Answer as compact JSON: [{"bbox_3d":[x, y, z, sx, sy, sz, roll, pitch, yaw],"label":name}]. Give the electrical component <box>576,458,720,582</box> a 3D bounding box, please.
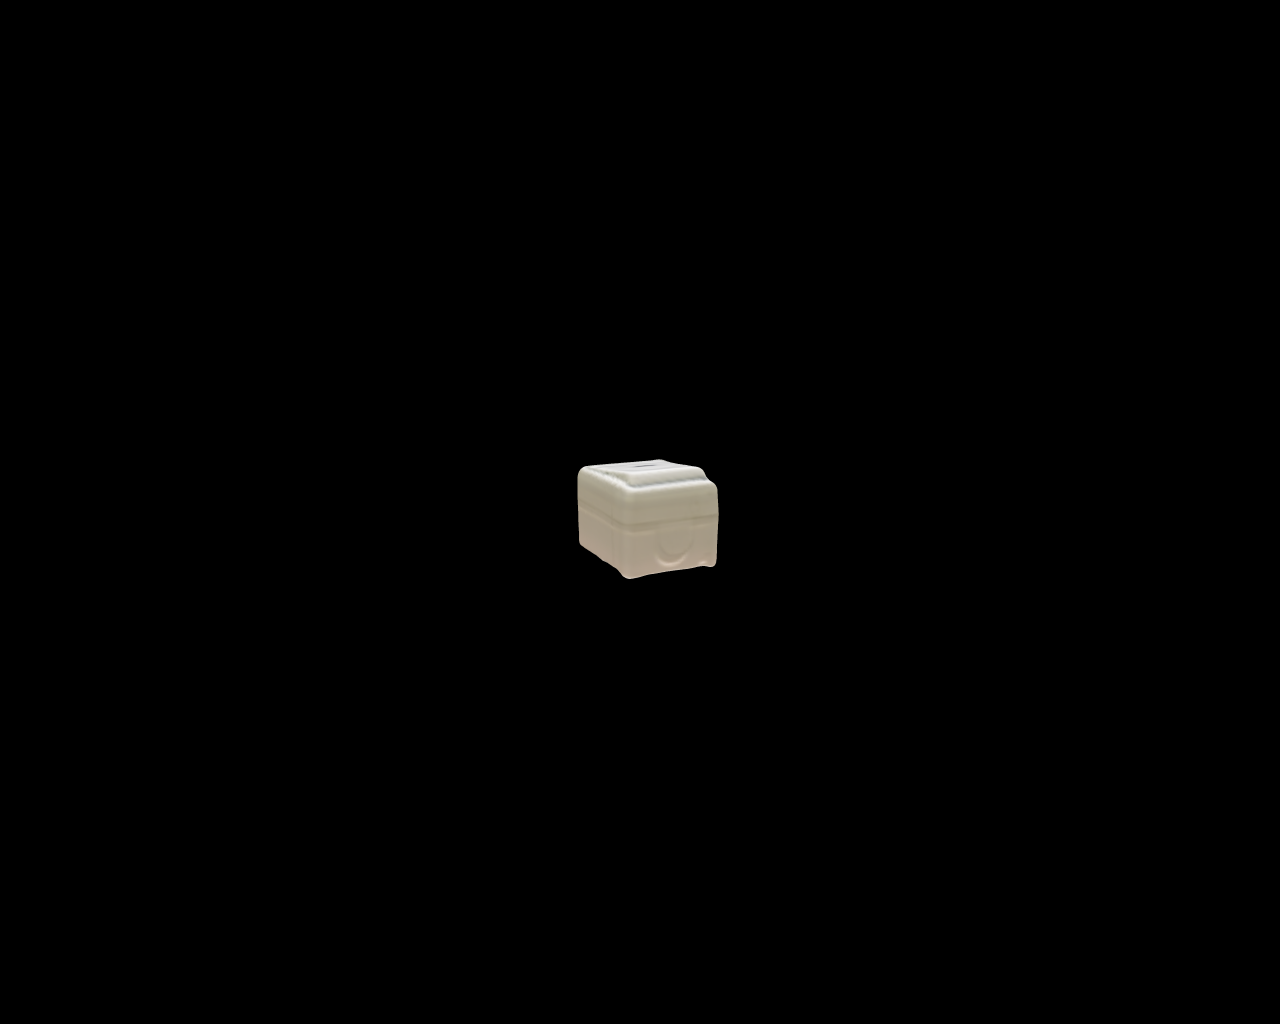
[{"bbox_3d":[0.001,-0.003,0.650,0.062,0.061,0.096,-6,15,-23],"label":"electrical component"}]
